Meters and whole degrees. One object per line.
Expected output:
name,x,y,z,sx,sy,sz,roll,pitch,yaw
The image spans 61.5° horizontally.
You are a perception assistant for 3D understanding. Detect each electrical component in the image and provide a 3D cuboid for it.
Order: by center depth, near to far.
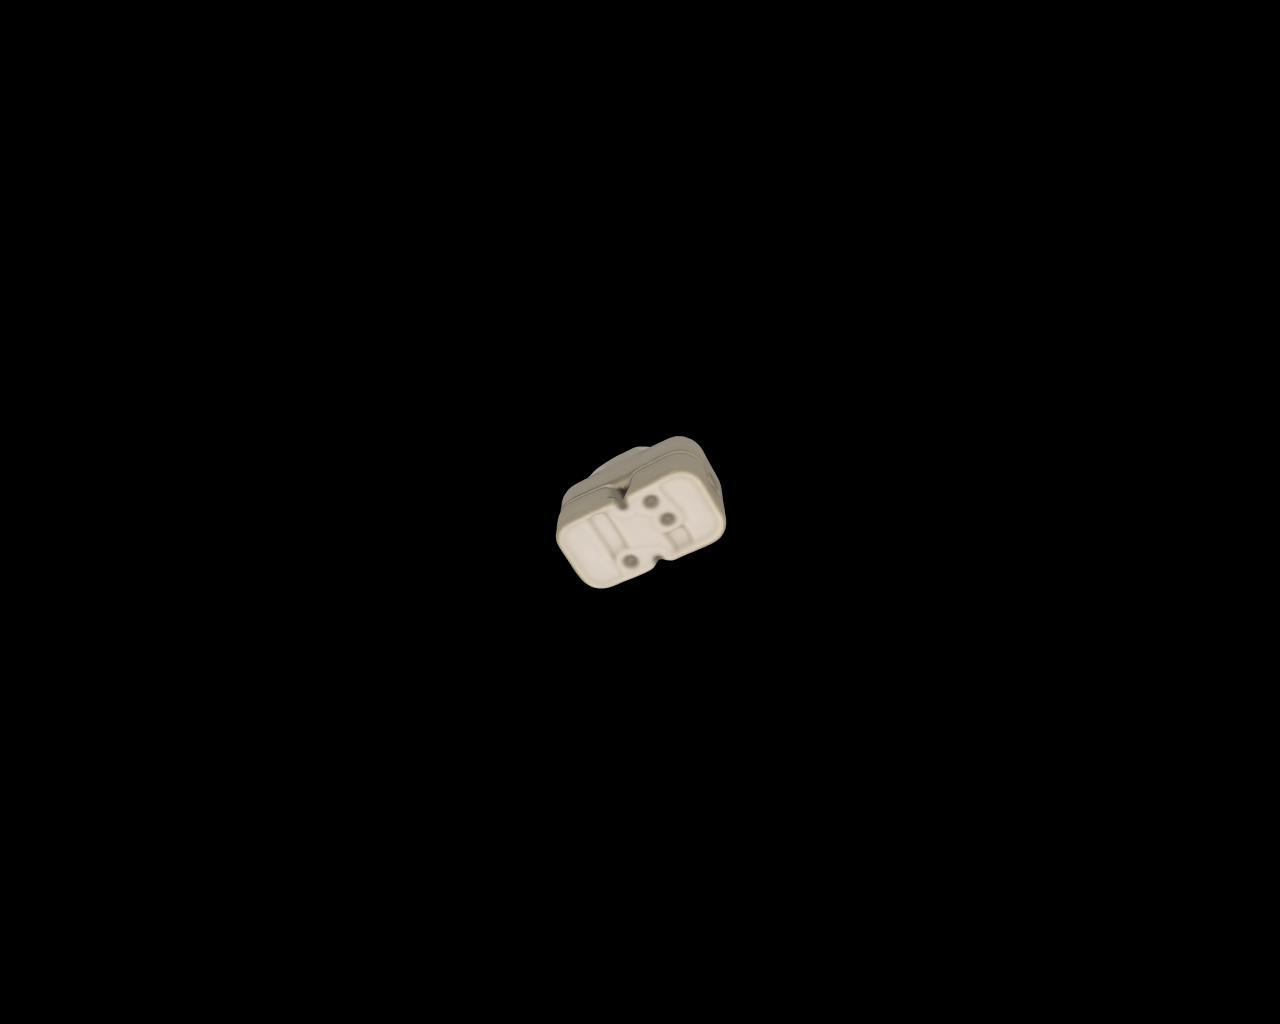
electrical component,0.001,-0.003,0.650,0.095,0.053,0.059,-25,27,14
